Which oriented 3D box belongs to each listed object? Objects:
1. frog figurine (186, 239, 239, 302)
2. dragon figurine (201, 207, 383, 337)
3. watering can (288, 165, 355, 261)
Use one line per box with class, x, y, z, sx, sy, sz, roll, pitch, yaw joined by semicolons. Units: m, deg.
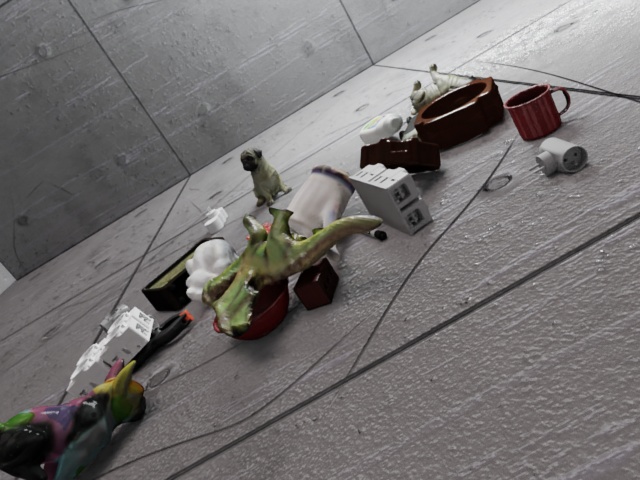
frog figurine;-0.266;0.073;1.213;0.137;0.120;0.162;7;28;32
dragon figurine;-0.085;0.063;0.888;0.408;0.121;0.247;-7;49;52
watering can;0.003;-0.056;1.109;0.226;0.103;0.348;-57;25;-10
